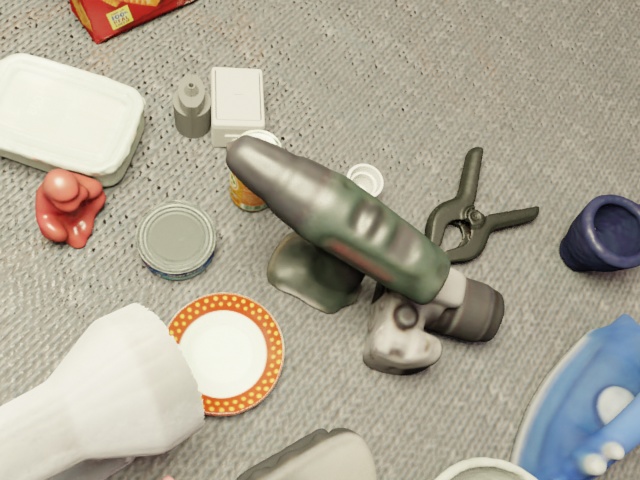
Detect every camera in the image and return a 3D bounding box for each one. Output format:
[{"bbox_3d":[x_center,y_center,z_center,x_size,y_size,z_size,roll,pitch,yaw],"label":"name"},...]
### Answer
[{"bbox_3d":[0.130,0.080,0.629,0.137,0.100,0.143,17,68,-5],"label":"camera"}]

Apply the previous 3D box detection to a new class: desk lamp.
[{"bbox_3d":[-0.202,0.156,0.474,0.203,0.213,0.118,-31,79,-19],"label":"desk lamp"}]

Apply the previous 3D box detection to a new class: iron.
[{"bbox_3d":[0.311,0.186,0.606,0.259,0.141,0.118,-40,82,-21],"label":"iron"}]

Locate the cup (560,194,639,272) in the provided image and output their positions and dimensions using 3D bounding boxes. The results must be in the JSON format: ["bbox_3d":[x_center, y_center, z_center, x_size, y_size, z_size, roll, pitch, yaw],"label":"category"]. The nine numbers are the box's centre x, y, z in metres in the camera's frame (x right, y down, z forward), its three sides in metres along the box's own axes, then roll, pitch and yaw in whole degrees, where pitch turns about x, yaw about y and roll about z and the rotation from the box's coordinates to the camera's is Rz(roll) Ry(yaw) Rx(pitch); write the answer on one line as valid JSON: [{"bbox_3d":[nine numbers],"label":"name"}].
[{"bbox_3d":[0.350,-0.005,0.707,0.118,0.095,0.091,-33,80,-20],"label":"cup"}]

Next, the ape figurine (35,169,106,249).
[{"bbox_3d":[-0.265,-0.042,0.598,0.078,0.092,0.076,-33,80,-20],"label":"ape figurine"}]

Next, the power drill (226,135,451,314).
[{"bbox_3d":[0.005,0.002,0.573,0.229,0.208,0.076,27,68,-1],"label":"power drill"}]

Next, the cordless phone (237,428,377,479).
[{"bbox_3d":[-0.007,0.228,0.504,0.148,0.185,0.094,-30,78,-19],"label":"cordless phone"}]

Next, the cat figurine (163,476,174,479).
[{"bbox_3d":[-0.120,0.275,0.501,0.067,0.117,0.128,7,70,-9],"label":"cat figurine"}]

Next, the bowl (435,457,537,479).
[{"bbox_3d":[0.157,0.304,0.569,0.167,0.074,0.167,4,70,-10],"label":"bowl"}]
